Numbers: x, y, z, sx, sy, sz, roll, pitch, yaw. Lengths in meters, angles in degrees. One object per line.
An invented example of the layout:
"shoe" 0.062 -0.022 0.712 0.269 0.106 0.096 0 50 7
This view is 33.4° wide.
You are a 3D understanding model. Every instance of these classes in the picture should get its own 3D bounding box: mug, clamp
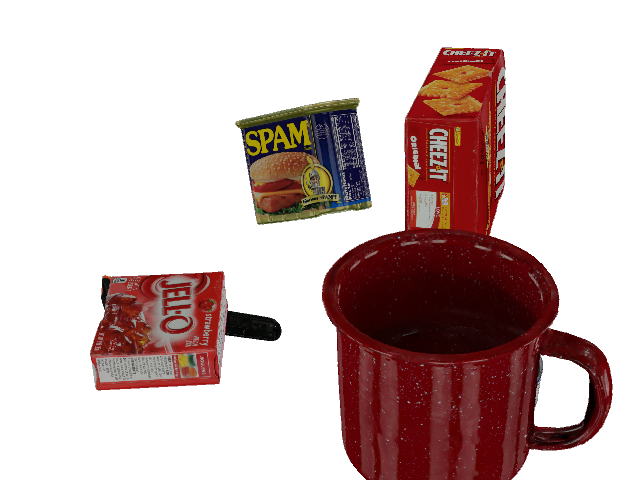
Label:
"mug" 0.060 0.055 0.437 0.117 0.081 0.093 9 33 18
"clamp" -0.170 0.086 1.152 0.210 0.036 0.164 19 21 27

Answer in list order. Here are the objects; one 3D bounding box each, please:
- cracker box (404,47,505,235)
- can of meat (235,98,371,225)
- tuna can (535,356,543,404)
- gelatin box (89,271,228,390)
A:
"cracker box" 0.131 -0.074 1.002 0.072 0.164 0.213 4 27 15
"can of meat" -0.012 -0.060 0.827 0.102 0.084 0.057 -6 5 42
"tuna can" 0.122 0.102 0.801 0.086 0.034 0.086 1 29 -1
"gelatin box" -0.095 0.052 0.648 0.073 0.030 0.089 -3 30 1
